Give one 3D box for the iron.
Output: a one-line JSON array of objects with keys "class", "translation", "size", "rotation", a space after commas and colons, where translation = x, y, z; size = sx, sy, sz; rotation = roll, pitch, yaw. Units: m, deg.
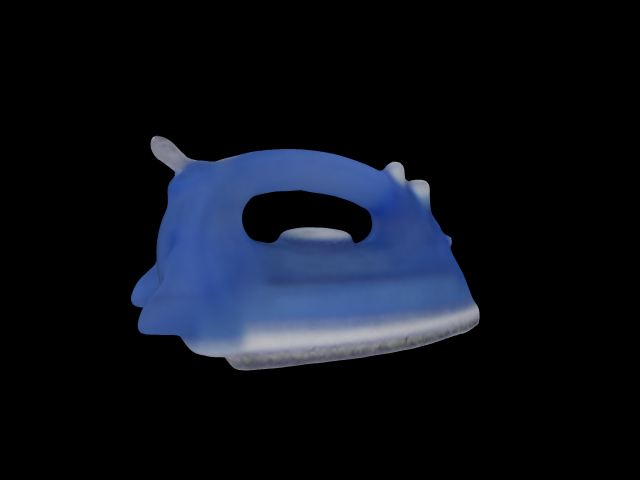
[{"class": "iron", "translation": [0.004, 0.001, 0.400], "size": [0.259, 0.141, 0.118], "rotation": [-3, 7, -22]}]
